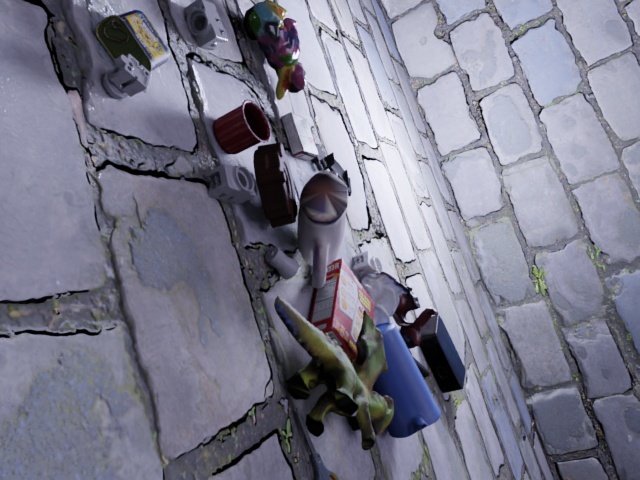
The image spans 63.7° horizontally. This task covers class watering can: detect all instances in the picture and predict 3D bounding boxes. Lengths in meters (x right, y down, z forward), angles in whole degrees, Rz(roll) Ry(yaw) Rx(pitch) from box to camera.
[{"bbox_3d":[0.004,-0.058,1.161,0.356,0.104,0.219,-88,-177,-47],"label":"watering can"}]

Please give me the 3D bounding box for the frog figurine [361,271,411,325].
[{"bbox_3d":[0.146,0.169,1.345,0.161,0.123,0.135,-59,143,-16],"label":"frog figurine"}]

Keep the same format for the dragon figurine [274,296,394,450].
[{"bbox_3d":[0.052,0.231,0.993,0.247,0.121,0.405,-45,118,-55],"label":"dragon figurine"}]
